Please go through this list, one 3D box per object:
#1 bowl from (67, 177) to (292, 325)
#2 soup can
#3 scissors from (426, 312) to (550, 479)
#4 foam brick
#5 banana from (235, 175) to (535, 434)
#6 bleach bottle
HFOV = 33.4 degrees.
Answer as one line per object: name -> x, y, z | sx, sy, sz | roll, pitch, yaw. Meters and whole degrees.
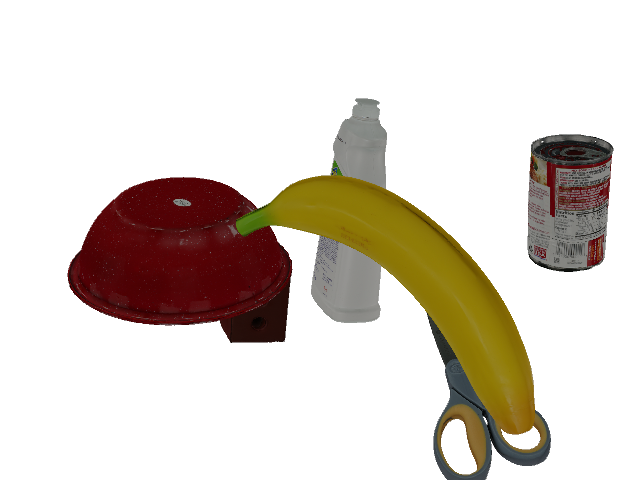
bowl -> -0.100, -0.003, 0.762 | 0.162, 0.055, 0.162 | 1, 26, -1
soup can -> 0.213, -0.032, 0.916 | 0.068, 0.102, 0.068 | -3, 24, 1
scissors -> 0.128, 0.110, 0.843 | 0.096, 0.016, 0.201 | -2, 41, 8
foam brick -> -0.059, 0.047, 0.959 | 0.053, 0.078, 0.051 | 1, 14, -16
banana -> 0.048, 0.021, 0.580 | 0.198, 0.070, 0.037 | 37, 24, 13
bleach bottle -> 0.042, -0.038, 1.242 | 0.068, 0.251, 0.103 | -1, 21, -22
